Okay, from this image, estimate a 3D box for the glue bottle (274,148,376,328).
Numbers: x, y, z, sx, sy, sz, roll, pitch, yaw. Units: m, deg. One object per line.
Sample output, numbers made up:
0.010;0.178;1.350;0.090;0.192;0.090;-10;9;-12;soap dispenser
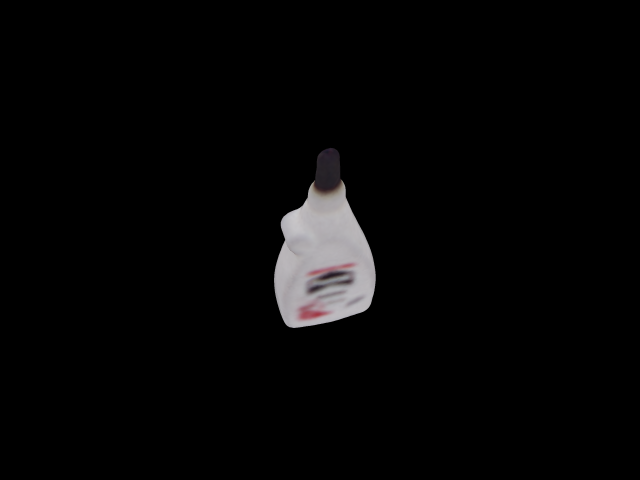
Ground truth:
0.004;0.001;0.400;0.078;0.173;0.037;-15;54;-11;glue bottle
